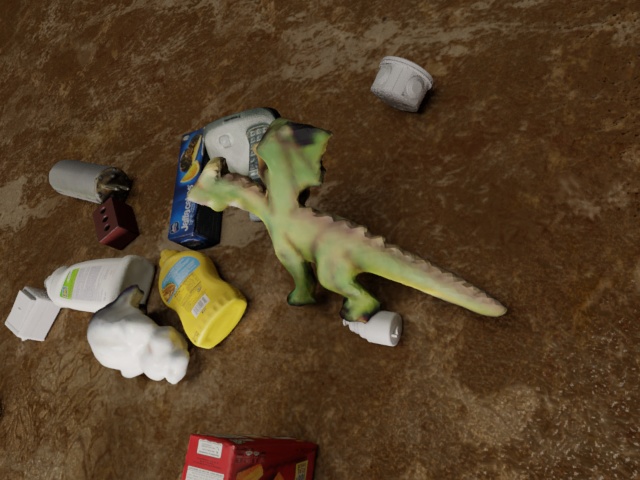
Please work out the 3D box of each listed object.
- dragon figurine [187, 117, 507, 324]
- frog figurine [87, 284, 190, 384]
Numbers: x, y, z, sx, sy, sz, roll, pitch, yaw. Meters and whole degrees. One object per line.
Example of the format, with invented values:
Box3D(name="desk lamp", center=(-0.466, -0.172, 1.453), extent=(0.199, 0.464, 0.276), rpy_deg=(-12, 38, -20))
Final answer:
Box3D(name="dragon figurine", center=(0.002, -0.031, 0.610), extent=(0.411, 0.238, 0.125), rpy_deg=(6, 46, 35))
Box3D(name="frog figurine", center=(-0.270, 0.163, 0.774), extent=(0.162, 0.123, 0.134), rpy_deg=(48, 131, 27))
